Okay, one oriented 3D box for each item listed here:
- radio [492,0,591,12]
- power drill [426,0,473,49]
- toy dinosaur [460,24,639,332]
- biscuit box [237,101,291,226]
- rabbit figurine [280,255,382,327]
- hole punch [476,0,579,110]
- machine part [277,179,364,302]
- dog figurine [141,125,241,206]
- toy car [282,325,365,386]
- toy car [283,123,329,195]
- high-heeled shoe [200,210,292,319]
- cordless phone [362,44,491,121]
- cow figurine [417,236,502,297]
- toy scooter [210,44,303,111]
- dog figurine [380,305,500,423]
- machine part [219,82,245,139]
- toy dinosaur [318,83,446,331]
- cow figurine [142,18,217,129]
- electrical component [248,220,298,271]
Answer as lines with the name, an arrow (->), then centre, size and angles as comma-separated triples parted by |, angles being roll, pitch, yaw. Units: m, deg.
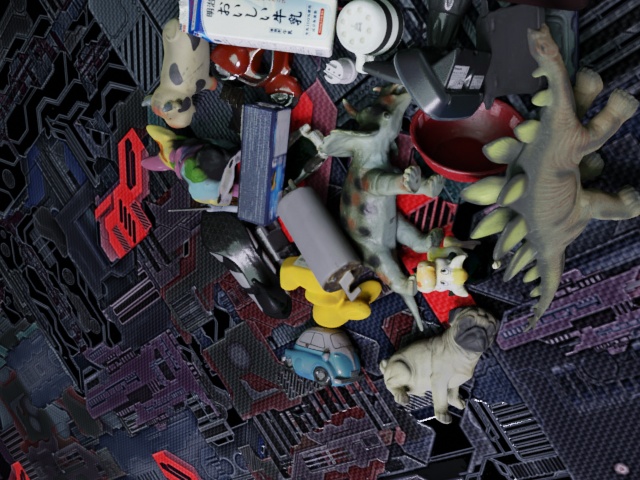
radio -> 0.264, -0.381, 0.593 | 0.131, 0.073, 0.229 | 18, 89, 26
power drill -> 0.125, -0.393, 0.724 | 0.207, 0.086, 0.231 | 33, 121, 21
toy dinosaur -> 0.291, -0.045, 0.688 | 0.199, 0.105, 0.470 | -27, 128, 2
biscuit box -> -0.096, -0.126, 0.904 | 0.063, 0.059, 0.202 | 18, 116, 20
rabbit figurine -> 0.026, 0.088, 0.967 | 0.163, 0.122, 0.173 | 9, 127, 19
hole punch -> 0.269, -0.248, 0.698 | 0.116, 0.092, 0.142 | 21, 126, 59
machine part -> -0.002, -0.003, 0.870 | 0.079, 0.079, 0.243 | -53, 56, 34
dog figurine -> -0.243, -0.144, 0.989 | 0.219, 0.191, 0.108 | 17, 109, 12
toy car -> 0.009, 0.213, 1.024 | 0.162, 0.109, 0.103 | 9, 91, 41
toy car -> -0.061, -0.124, 0.956 | 0.202, 0.056, 0.073 | -39, 88, 33
high-heeled shoe -> -0.134, 0.042, 1.009 | 0.086, 0.145, 0.249 | -38, 55, 0
cordless phone -> 0.118, -0.222, 0.719 | 0.184, 0.146, 0.088 | 24, 117, 32
cow figurine -> 0.206, 0.043, 0.786 | 0.098, 0.167, 0.068 | 4, 105, 32
toy scooter -> -0.098, -0.307, 0.898 | 0.184, 0.075, 0.135 | 30, 122, 15
dog figurine -> 0.194, 0.179, 0.901 | 0.173, 0.121, 0.190 | 18, 103, 20
machine part -> -0.136, -0.214, 0.942 | 0.084, 0.039, 0.138 | 31, 163, 23
toy dinosaur -> 0.092, -0.040, 0.864 | 0.192, 0.131, 0.404 | 22, 124, 38
cow figurine -> -0.249, -0.296, 0.963 | 0.086, 0.127, 0.194 | 23, 116, 26
electrical component -> -0.120, 0.023, 1.048 | 0.134, 0.058, 0.115 | -29, 90, 36
